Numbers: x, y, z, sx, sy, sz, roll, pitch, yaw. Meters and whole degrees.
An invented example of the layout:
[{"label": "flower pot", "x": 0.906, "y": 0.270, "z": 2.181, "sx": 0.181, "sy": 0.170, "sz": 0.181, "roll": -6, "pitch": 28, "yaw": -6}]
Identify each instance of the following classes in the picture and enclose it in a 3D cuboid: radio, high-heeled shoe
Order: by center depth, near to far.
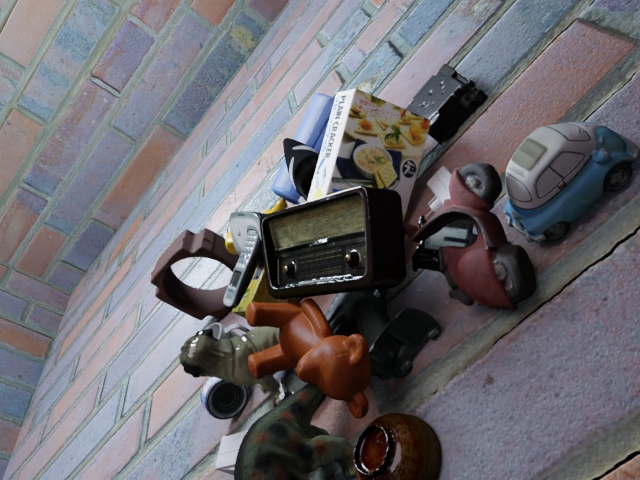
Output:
[{"label": "radio", "x": 0.011, "y": 0.011, "z": 0.756, "sx": 0.230, "sy": 0.073, "sz": 0.131, "roll": -13, "pitch": 80, "yaw": 48}, {"label": "high-heeled shoe", "x": -0.011, "y": -0.112, "z": 1.008, "sx": 0.086, "sy": 0.249, "sz": 0.145, "roll": -42, "pitch": -13, "yaw": 5}]

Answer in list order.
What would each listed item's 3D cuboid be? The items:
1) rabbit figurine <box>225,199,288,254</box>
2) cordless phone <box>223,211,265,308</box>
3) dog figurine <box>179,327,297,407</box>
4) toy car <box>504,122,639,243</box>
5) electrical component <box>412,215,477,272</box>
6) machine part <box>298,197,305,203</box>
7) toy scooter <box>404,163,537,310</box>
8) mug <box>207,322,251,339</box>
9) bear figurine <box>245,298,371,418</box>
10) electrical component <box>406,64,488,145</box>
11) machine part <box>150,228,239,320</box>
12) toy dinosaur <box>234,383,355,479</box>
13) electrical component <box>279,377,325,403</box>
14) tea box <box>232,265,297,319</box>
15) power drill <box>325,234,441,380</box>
[{"label": "rabbit figurine", "x": -0.120, "y": -0.025, "z": 1.228, "sx": 0.162, "sy": 0.122, "sz": 0.173, "roll": -41, "pitch": 12, "yaw": 24}, {"label": "cordless phone", "x": -0.146, "y": 0.039, "z": 1.022, "sx": 0.147, "sy": 0.088, "sz": 0.184, "roll": 6, "pitch": 69, "yaw": 56}, {"label": "dog figurine", "x": -0.125, "y": 0.180, "z": 0.928, "sx": 0.121, "sy": 0.190, "sz": 0.172, "roll": -1, "pitch": 59, "yaw": 59}, {"label": "toy car", "x": 0.277, "y": -0.082, "z": 0.638, "sx": 0.161, "sy": 0.103, "sz": 0.109, "roll": -47, "pitch": 28, "yaw": 15}, {"label": "electrical component", "x": 0.189, "y": 0.010, "z": 0.734, "sx": 0.119, "sy": 0.047, "sz": 0.075, "roll": 5, "pitch": 61, "yaw": 15}, {"label": "machine part", "x": 0.033, "y": -0.126, "z": 1.114, "sx": 0.243, "sy": 0.079, "sz": 0.079, "roll": -53, "pitch": 27, "yaw": 7}, {"label": "toy scooter", "x": 0.176, "y": 0.007, "z": 0.663, "sx": 0.135, "sy": 0.075, "sz": 0.184, "roll": -23, "pitch": 79, "yaw": 34}, {"label": "mug", "x": -0.172, "y": 0.213, "z": 1.062, "sx": 0.109, "sy": 0.107, "sz": 0.081, "roll": -46, "pitch": 30, "yaw": 11}, {"label": "bear figurine", "x": -0.017, "y": 0.156, "z": 0.719, "sx": 0.196, "sy": 0.132, "sz": 0.120, "roll": -144, "pitch": 51, "yaw": -66}, {"label": "electrical component", "x": 0.216, "y": -0.245, "z": 0.959, "sx": 0.115, "sy": 0.058, "sz": 0.134, "roll": -48, "pitch": 29, "yaw": 15}, {"label": "machine part", "x": -0.275, "y": 0.081, "z": 1.267, "sx": 0.201, "sy": 0.201, "sz": 0.087, "roll": -43, "pitch": 28, "yaw": 27}, {"label": "toy dinosaur", "x": -0.045, "y": 0.301, "z": 0.668, "sx": 0.131, "sy": 0.192, "sz": 0.405, "roll": -41, "pitch": 33, "yaw": 26}, {"label": "electrical component", "x": -0.025, "y": 0.232, "z": 0.866, "sx": 0.102, "sy": 0.045, "sz": 0.078, "roll": -52, "pitch": 26, "yaw": 10}, {"label": "tea box", "x": -0.093, "y": 0.087, "z": 1.075, "sx": 0.068, "sy": 0.098, "sz": 0.169, "roll": -11, "pitch": 50, "yaw": 53}, {"label": "power drill", "x": 0.089, "y": 0.090, "z": 0.791, "sx": 0.232, "sy": 0.086, "sz": 0.207, "roll": -55, "pitch": 31, "yaw": 7}]
